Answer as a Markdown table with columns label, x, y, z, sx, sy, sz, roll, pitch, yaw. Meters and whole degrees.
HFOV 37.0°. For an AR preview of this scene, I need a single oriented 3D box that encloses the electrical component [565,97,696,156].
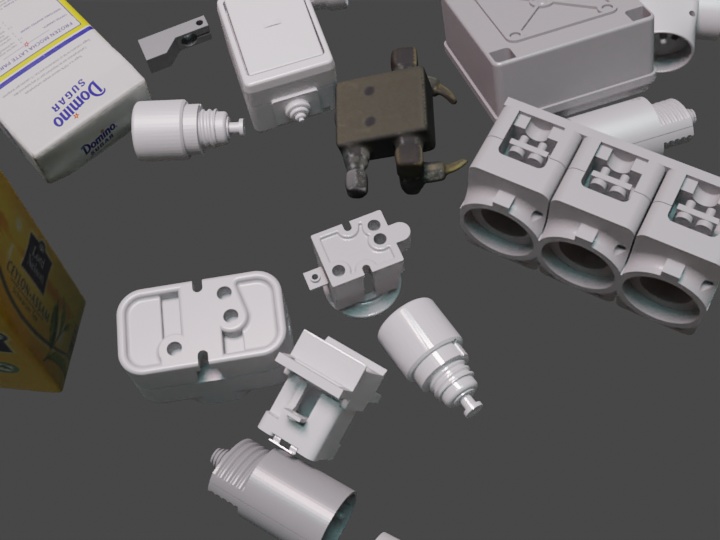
| label | x | y | z | sx | sy | sz | roll | pitch | yaw |
| --- | --- | --- | --- | --- | --- | --- | --- | --- | --- |
| electrical component | 0.175 | -0.087 | 0.686 | 0.081 | 0.043 | 0.043 | -17 | 62 | -5 |

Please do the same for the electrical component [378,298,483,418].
| label | x | y | z | sx | sy | sz | roll | pitch | yaw |
| --- | --- | --- | --- | --- | --- | --- | --- | --- | --- |
| electrical component | 0.044 | 0.052 | 0.625 | 0.040 | 0.040 | 0.078 | -32 | 64 | -12 |

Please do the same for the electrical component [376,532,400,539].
| label | x | y | z | sx | sy | sz | roll | pitch | yaw |
| --- | --- | --- | --- | --- | --- | --- | --- | --- | --- |
| electrical component | -0.018 | 0.196 | 0.548 | 0.074 | 0.052 | 0.138 | 24 | 66 | 16 |

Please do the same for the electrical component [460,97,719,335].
| label | x | y | z | sx | sy | sz | roll | pitch | yaw |
| --- | --- | --- | --- | --- | --- | --- | --- | --- | --- |
| electrical component | 0.140 | -0.027 | 0.632 | 0.150 | 0.089 | 0.061 | 24 | 67 | 16 |

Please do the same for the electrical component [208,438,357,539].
| label | x | y | z | sx | sy | sz | roll | pitch | yaw |
| --- | --- | --- | --- | --- | --- | --- | --- | --- | --- |
| electrical component | -0.047 | 0.122 | 0.594 | 0.081 | 0.043 | 0.043 | 27 | 67 | 17 |

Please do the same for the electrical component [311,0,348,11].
| label | x | y | z | sx | sy | sz | roll | pitch | yaw |
| --- | --- | --- | --- | --- | --- | --- | --- | --- | --- |
| electrical component | -0.034 | -0.203 | 0.767 | 0.046 | 0.040 | 0.040 | -8 | 62 | 7 |

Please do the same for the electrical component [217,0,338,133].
| label | x | y | z | sx | sy | sz | roll | pitch | yaw |
| --- | --- | --- | --- | --- | --- | --- | --- | --- | --- |
| electrical component | -0.053 | -0.142 | 0.724 | 0.062 | 0.061 | 0.096 | -17 | 62 | -5 |

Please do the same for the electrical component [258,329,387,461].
| label | x | y | z | sx | sy | sz | roll | pitch | yaw |
| --- | --- | --- | --- | --- | --- | --- | --- | --- | --- |
| electrical component | -0.023 | 0.072 | 0.605 | 0.042 | 0.081 | 0.063 | 30 | 91 | 19 |

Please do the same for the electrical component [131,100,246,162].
| label | x | y | z | sx | sy | sz | roll | pitch | yaw |
| --- | --- | --- | --- | --- | --- | --- | --- | --- | --- |
| electrical component | -0.116 | -0.093 | 0.715 | 0.078 | 0.040 | 0.040 | -2 | 62 | 3 |

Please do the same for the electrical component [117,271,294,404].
| label | x | y | z | sx | sy | sz | roll | pitch | yaw |
| --- | --- | --- | --- | --- | --- | --- | --- | --- | --- |
| electrical component | -0.088 | 0.042 | 0.630 | 0.095 | 0.059 | 0.053 | -9 | 62 | 0 |

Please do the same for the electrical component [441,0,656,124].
| label | x | y | z | sx | sy | sz | roll | pitch | yaw |
| --- | --- | --- | --- | --- | --- | --- | --- | --- | --- |
| electrical component | 0.120 | -0.151 | 0.700 | 0.109 | 0.056 | 0.108 | -18 | 43 | -5 |

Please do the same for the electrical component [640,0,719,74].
| label | x | y | z | sx | sy | sz | roll | pitch | yaw |
| --- | --- | --- | --- | --- | --- | --- | --- | --- | --- |
| electrical component | 0.223 | -0.176 | 0.729 | 0.079 | 0.043 | 0.077 | 6 | 63 | 7 |

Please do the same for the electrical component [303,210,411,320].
| label | x | y | z | sx | sy | sz | roll | pitch | yaw |
| --- | --- | --- | --- | --- | --- | --- | --- | --- | --- |
| electrical component | 0.000 | 0.000 | 0.648 | 0.066 | 0.055 | 0.048 | -21 | 63 | -6 |
